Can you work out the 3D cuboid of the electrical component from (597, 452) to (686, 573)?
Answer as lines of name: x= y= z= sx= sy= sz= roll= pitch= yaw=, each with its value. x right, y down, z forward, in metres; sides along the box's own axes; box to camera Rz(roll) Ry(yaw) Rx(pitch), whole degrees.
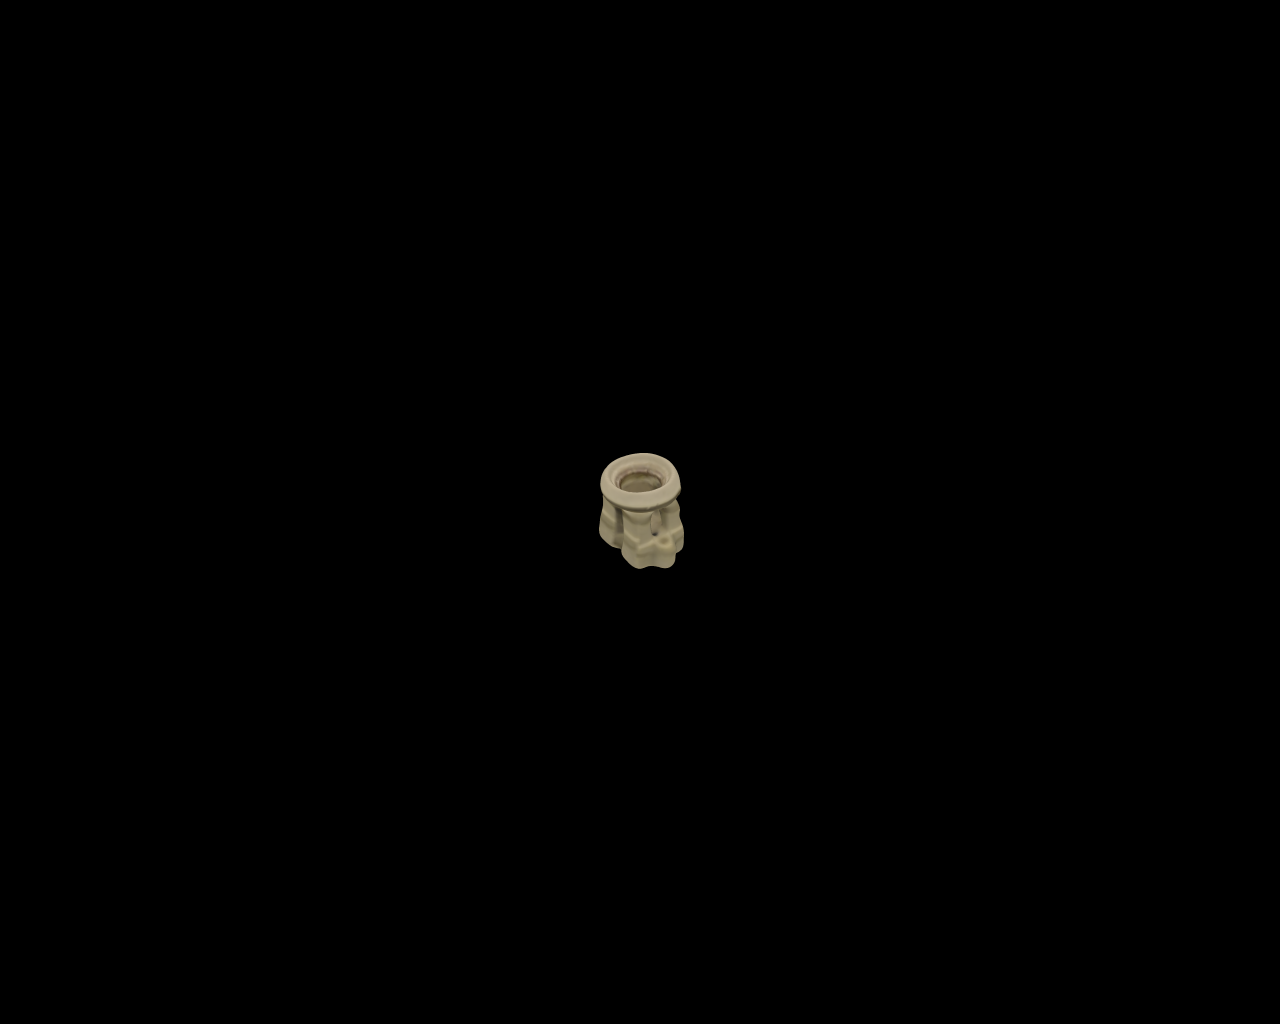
electrical component: x=0.001 y=-0.003 z=0.650 sx=0.048 sy=0.055 sz=0.066 roll=-25 pitch=45 yaw=-28
